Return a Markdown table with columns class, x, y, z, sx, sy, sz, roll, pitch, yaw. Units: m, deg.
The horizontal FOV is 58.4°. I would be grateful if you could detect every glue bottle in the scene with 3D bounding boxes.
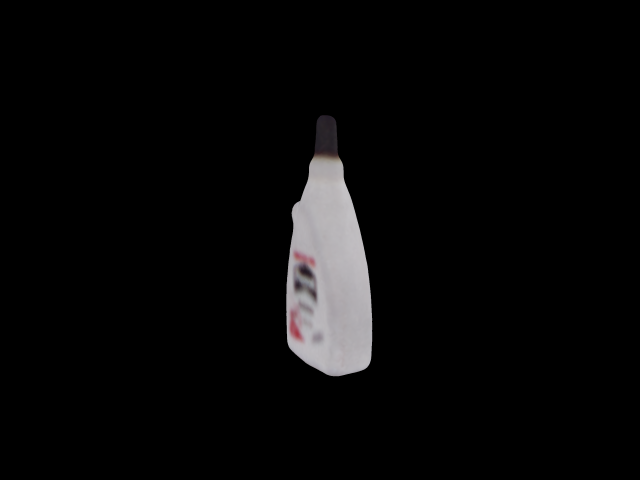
| class | x | y | z | sx | sy | sz | roll | pitch | yaw |
| --- | --- | --- | --- | --- | --- | --- | --- | --- | --- |
| glue bottle | 0.004 | 0.001 | 0.400 | 0.037 | 0.173 | 0.077 | -6 | 10 | -32 |
